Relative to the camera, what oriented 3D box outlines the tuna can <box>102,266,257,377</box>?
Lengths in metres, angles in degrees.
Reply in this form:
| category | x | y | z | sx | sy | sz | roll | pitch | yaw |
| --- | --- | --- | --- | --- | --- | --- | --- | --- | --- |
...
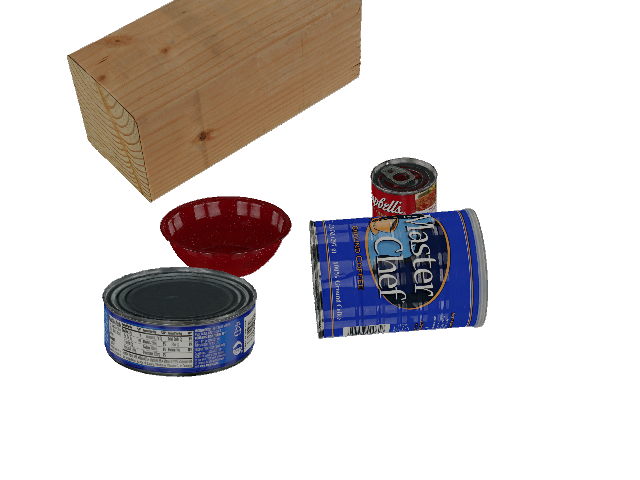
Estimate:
| category | x | y | z | sx | sy | sz | roll | pitch | yaw |
| --- | --- | --- | --- | --- | --- | --- | --- | --- | --- |
| tuna can | -0.079 | 0.045 | 0.601 | 0.086 | 0.034 | 0.086 | 2 | 18 | -1 |

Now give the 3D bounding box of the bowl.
| category | x | y | z | sx | sy | sz | roll | pitch | yaw |
| --- | --- | --- | --- | --- | --- | --- | --- | --- | --- |
| bowl | -0.117 | 0.002 | 1.324 | 0.162 | 0.055 | 0.162 | 1 | 27 | -1 |

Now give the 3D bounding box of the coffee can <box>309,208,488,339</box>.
| category | x | y | z | sx | sy | sz | roll | pitch | yaw |
| --- | --- | --- | --- | --- | --- | --- | --- | --- | --- |
| coffee can | 0.064 | 0.029 | 0.915 | 0.140 | 0.103 | 0.103 | -4 | 0 | -2 |

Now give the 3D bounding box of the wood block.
| category | x | y | z | sx | sy | sz | roll | pitch | yaw |
| --- | --- | --- | --- | --- | --- | --- | --- | --- | --- |
| wood block | -0.074 | -0.132 | 0.814 | 0.205 | 0.091 | 0.090 | -34 | 59 | -24 |

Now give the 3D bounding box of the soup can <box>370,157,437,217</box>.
| category | x | y | z | sx | sy | sz | roll | pitch | yaw |
| --- | --- | --- | --- | --- | --- | --- | --- | --- | --- |
| soup can | 0.088 | -0.026 | 1.112 | 0.068 | 0.102 | 0.068 | -3 | 35 | 2 |
